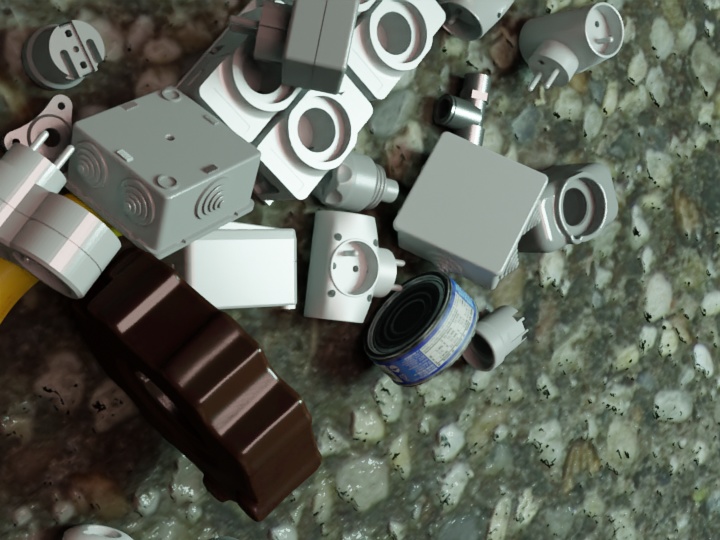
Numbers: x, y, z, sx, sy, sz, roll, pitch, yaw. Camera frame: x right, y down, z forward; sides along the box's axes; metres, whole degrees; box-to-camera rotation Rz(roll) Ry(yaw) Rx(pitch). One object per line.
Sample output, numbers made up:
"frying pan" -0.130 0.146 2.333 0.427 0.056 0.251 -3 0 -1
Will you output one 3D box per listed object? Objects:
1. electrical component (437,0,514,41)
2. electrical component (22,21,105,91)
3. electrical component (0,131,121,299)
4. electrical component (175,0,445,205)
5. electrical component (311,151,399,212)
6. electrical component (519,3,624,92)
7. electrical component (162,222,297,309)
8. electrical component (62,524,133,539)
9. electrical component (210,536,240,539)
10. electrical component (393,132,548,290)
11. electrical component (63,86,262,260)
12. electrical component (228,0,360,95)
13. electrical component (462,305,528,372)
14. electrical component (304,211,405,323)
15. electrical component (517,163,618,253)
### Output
"electrical component" 0.084 -0.233 0.836 0.079 0.043 0.077 43 69 -27
"electrical component" -0.182 -0.133 0.662 0.040 0.046 0.040 -1 92 -34
"electrical component" -0.195 -0.048 0.619 0.138 0.052 0.073 29 71 11
"electrical component" -0.031 -0.150 0.752 0.105 0.060 0.186 46 68 -26
"electrical component" -0.001 -0.063 0.786 0.062 0.043 0.043 10 86 -35
"electrical component" 0.162 -0.175 0.869 0.044 0.077 0.079 43 69 -27
"electrical component" -0.085 -0.005 0.720 0.096 0.062 0.061 -2 93 -34
"electrical component" -0.171 0.196 0.683 0.048 0.048 0.062 17 89 -33
"electrical component" -0.086 0.212 0.736 0.055 0.047 0.055 -1 92 -34
"electrical component" 0.083 -0.043 0.815 0.100 0.048 0.099 26 74 11
"electrical component" -0.121 -0.064 0.664 0.100 0.100 0.048 -33 153 -44
"electrical component" -0.044 -0.146 0.672 0.077 0.066 0.047 11 85 -4
"electrical component" 0.108 0.054 0.865 0.046 0.040 0.040 -32 109 -35
"electrical component" 0.000 0.000 0.788 0.079 0.044 0.077 8 87 -33
"electrical component" 0.164 -0.052 0.886 0.095 0.059 0.053 -25 105 -30
